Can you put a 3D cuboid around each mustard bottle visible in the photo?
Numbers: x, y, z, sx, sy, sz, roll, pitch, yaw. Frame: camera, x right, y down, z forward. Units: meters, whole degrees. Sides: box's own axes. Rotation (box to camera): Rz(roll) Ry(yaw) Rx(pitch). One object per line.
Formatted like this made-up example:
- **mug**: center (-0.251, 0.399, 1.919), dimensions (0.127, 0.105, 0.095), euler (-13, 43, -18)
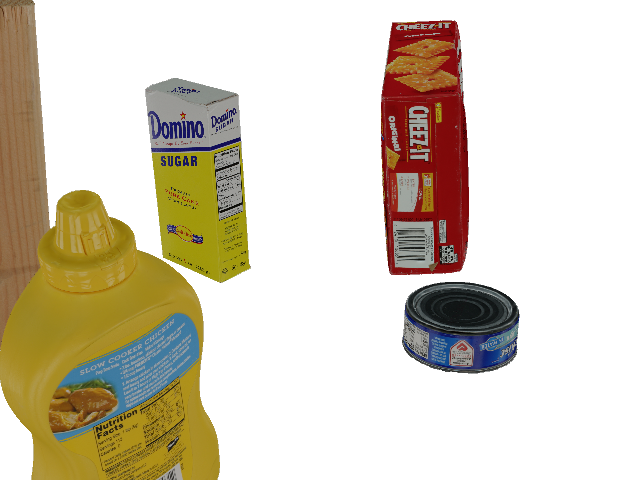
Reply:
- **mustard bottle**: center (-0.097, 0.061, 0.492), dimensions (0.096, 0.192, 0.058), euler (-28, 44, -32)

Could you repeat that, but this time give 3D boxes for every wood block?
- **wood block**: center (-0.214, -0.044, 0.636), dimensions (0.090, 0.206, 0.090), euler (-7, 24, -20)

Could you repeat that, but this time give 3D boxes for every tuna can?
- **tuna can**: center (0.104, 0.063, 0.793), dimensions (0.086, 0.034, 0.086), euler (0, 24, 0)

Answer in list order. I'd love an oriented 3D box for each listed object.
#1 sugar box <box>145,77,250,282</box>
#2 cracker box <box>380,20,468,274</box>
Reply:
- **sugar box**: center (-0.115, -0.057, 1.001), dimensions (0.093, 0.176, 0.048), euler (19, 35, 41)
- **cracker box**: center (0.096, -0.090, 0.961), dimensions (0.072, 0.164, 0.213), euler (-1, 27, 8)
